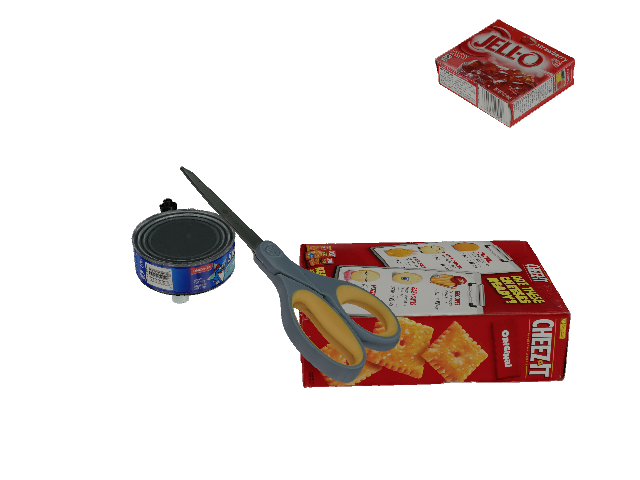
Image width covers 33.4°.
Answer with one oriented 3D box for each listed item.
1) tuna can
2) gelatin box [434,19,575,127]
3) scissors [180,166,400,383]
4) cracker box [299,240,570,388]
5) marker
[{"bbox_3d":[-0.114,0.009,0.894,0.086,0.034,0.086,1,33,-1],"label":"tuna can"},{"bbox_3d":[0.150,-0.139,0.870,0.073,0.030,0.089,-33,49,-19],"label":"gelatin box"},{"bbox_3d":[-0.016,0.016,0.732,0.096,0.016,0.202,-2,45,-39],"label":"scissors"},{"bbox_3d":[0.088,0.061,0.920,0.213,0.072,0.164,-1,21,-2],"label":"cracker box"},{"bbox_3d":[-0.161,0.011,1.177,0.020,0.121,0.020,-4,22,1],"label":"marker"}]
